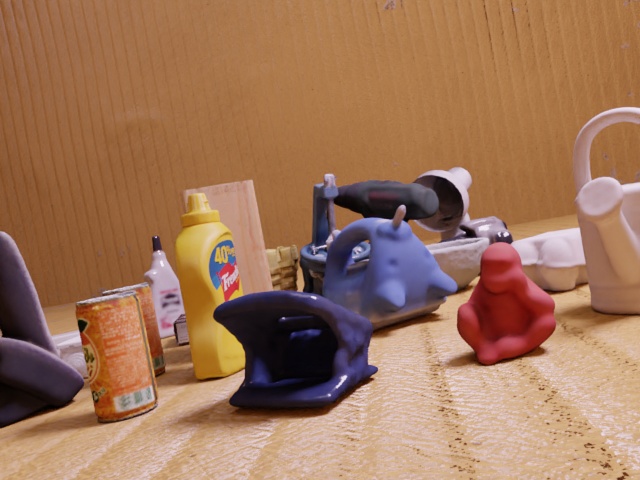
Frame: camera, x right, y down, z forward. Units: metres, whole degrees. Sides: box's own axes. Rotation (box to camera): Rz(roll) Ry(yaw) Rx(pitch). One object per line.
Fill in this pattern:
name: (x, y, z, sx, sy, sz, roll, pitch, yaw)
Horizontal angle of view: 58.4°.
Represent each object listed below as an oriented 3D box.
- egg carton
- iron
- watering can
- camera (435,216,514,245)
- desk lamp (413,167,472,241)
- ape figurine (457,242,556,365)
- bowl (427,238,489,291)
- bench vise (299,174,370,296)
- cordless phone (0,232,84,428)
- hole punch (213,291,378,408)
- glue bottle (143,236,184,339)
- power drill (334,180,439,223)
egg carton: (0.324, 0.025, 0.768, 0.151, 0.069, 0.107, -11, 1, -40)
iron: (0.056, 0.037, 0.758, 0.119, 0.141, 0.257, -11, 1, -28)
watering can: (0.301, -0.032, 0.552, 0.100, 0.194, 0.173, -10, 1, 22)
camera: (0.271, 0.015, 1.054, 0.137, 0.101, 0.143, -10, 1, -8)
desk lamp: (0.277, -0.044, 1.187, 0.117, 0.213, 0.204, -10, 1, 35)
ape figurine: (0.152, 0.048, 0.474, 0.077, 0.092, 0.076, -10, 1, 30)
bowl: (0.187, 0.046, 0.903, 0.167, 0.075, 0.167, -10, 1, 0)
bench vise: (0.000, 0.005, 0.983, 0.122, 0.220, 0.206, -11, 1, -42)
cordless phone: (-0.328, 0.087, 0.594, 0.147, 0.185, 0.094, -10, 1, 35)
hole punch: (-0.019, 0.080, 0.463, 0.108, 0.091, 0.101, -10, 1, 30)
glue bottle: (-0.267, 0.078, 0.978, 0.037, 0.173, 0.078, -9, 1, 44)
power drill: (0.117, -0.011, 1.039, 0.076, 0.208, 0.228, -11, 1, -45)
